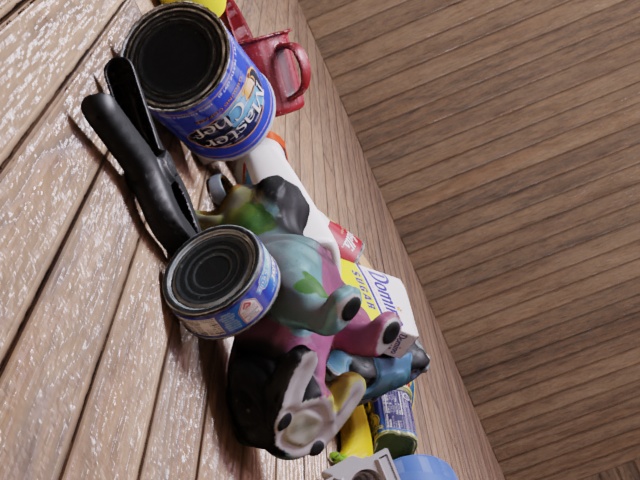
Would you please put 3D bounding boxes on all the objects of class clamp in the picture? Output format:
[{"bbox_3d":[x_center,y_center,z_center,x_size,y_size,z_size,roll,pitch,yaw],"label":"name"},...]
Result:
[{"bbox_3d":[-0.134,-0.062,0.835,0.120,0.039,0.171,-88,159,-56],"label":"clamp"}]

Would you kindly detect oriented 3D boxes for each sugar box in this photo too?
[{"bbox_3d":[0.015,0.059,1.129,0.176,0.048,0.093,17,36,-24],"label":"sugar box"}]

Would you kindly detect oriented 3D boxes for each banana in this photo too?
[{"bbox_3d":[0.034,0.209,1.225,0.198,0.037,0.069,-95,163,-64],"label":"banana"}]

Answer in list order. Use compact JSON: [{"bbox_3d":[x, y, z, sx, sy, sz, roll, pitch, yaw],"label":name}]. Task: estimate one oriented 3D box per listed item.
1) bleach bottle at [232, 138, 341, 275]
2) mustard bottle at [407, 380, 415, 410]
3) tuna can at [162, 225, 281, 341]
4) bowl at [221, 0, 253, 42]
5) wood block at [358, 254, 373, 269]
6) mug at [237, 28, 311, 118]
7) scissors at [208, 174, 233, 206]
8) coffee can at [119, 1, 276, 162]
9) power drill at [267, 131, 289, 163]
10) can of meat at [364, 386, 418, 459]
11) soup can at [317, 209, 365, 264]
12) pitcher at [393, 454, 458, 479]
[{"bbox_3d":[-0.045,-0.027,1.070,0.251,0.068,0.102,-117,-157,-54],"label":"bleach bottle"},{"bbox_3d":[0.080,0.194,1.353,0.058,0.096,0.191,23,-46,35],"label":"mustard bottle"},{"bbox_3d":[-0.075,0.031,0.804,0.033,0.086,0.086,57,13,-45],"label":"tuna can"},{"bbox_3d":[-0.111,-0.227,1.353,0.162,0.055,0.162,-22,90,-82],"label":"bowl"},{"bbox_3d":[0.036,0.082,1.384,0.206,0.091,0.090,52,18,-62],"label":"wood block"},{"bbox_3d":[-0.054,-0.167,1.088,0.093,0.117,0.081,-27,106,-47],"label":"mug"},{"bbox_3d":[-0.077,-0.015,1.160,0.201,0.016,0.096,47,25,-69],"label":"scissors"},{"bbox_3d":[-0.108,-0.141,0.974,0.140,0.103,0.103,44,26,-70],"label":"coffee can"},{"bbox_3d":[-0.100,-0.152,1.234,0.184,0.057,0.187,-97,161,-46],"label":"power drill"},{"bbox_3d":[0.079,0.236,1.273,0.084,0.057,0.102,-96,-163,-55],"label":"can of meat"},{"bbox_3d":[-0.008,0.002,1.249,0.102,0.069,0.068,35,17,-13],"label":"soup can"},{"bbox_3d":[0.133,0.357,1.156,0.243,0.145,0.149,-105,-176,-55],"label":"pitcher"}]
